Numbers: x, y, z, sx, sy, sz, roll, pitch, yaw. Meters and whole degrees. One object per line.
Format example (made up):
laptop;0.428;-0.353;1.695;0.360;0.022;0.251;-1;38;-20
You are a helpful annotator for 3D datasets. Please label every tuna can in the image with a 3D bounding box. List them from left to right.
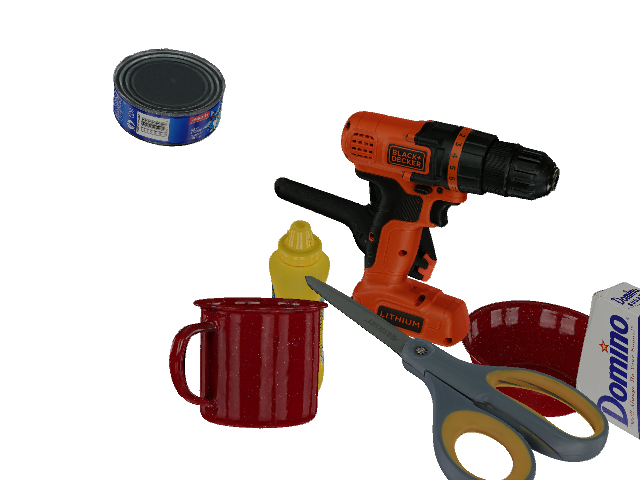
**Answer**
tuna can;-0.118;-0.112;0.832;0.086;0.034;0.086;7;43;-6

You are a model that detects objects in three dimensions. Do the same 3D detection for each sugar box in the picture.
sugar box;0.256;0.105;0.719;0.048;0.093;0.176;-16;30;-38

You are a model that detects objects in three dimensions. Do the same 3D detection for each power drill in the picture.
power drill;0.100;-0.008;0.902;0.185;0.188;0.057;16;25;24

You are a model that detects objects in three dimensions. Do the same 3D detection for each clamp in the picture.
clamp;0.054;-0.028;1.263;0.164;0.036;0.210;-16;51;-29

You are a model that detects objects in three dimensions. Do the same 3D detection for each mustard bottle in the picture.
mustard bottle;-0.022;0.062;1.034;0.058;0.192;0.096;4;38;1

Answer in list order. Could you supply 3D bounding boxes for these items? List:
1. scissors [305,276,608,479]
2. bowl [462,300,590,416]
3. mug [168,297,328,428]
scissors;0.050;0.076;0.567;0.202;0.016;0.096;20;42;28
bowl;0.211;0.120;1.020;0.162;0.055;0.162;4;27;-2
mug;-0.051;0.083;0.729;0.117;0.081;0.093;1;1;-42
